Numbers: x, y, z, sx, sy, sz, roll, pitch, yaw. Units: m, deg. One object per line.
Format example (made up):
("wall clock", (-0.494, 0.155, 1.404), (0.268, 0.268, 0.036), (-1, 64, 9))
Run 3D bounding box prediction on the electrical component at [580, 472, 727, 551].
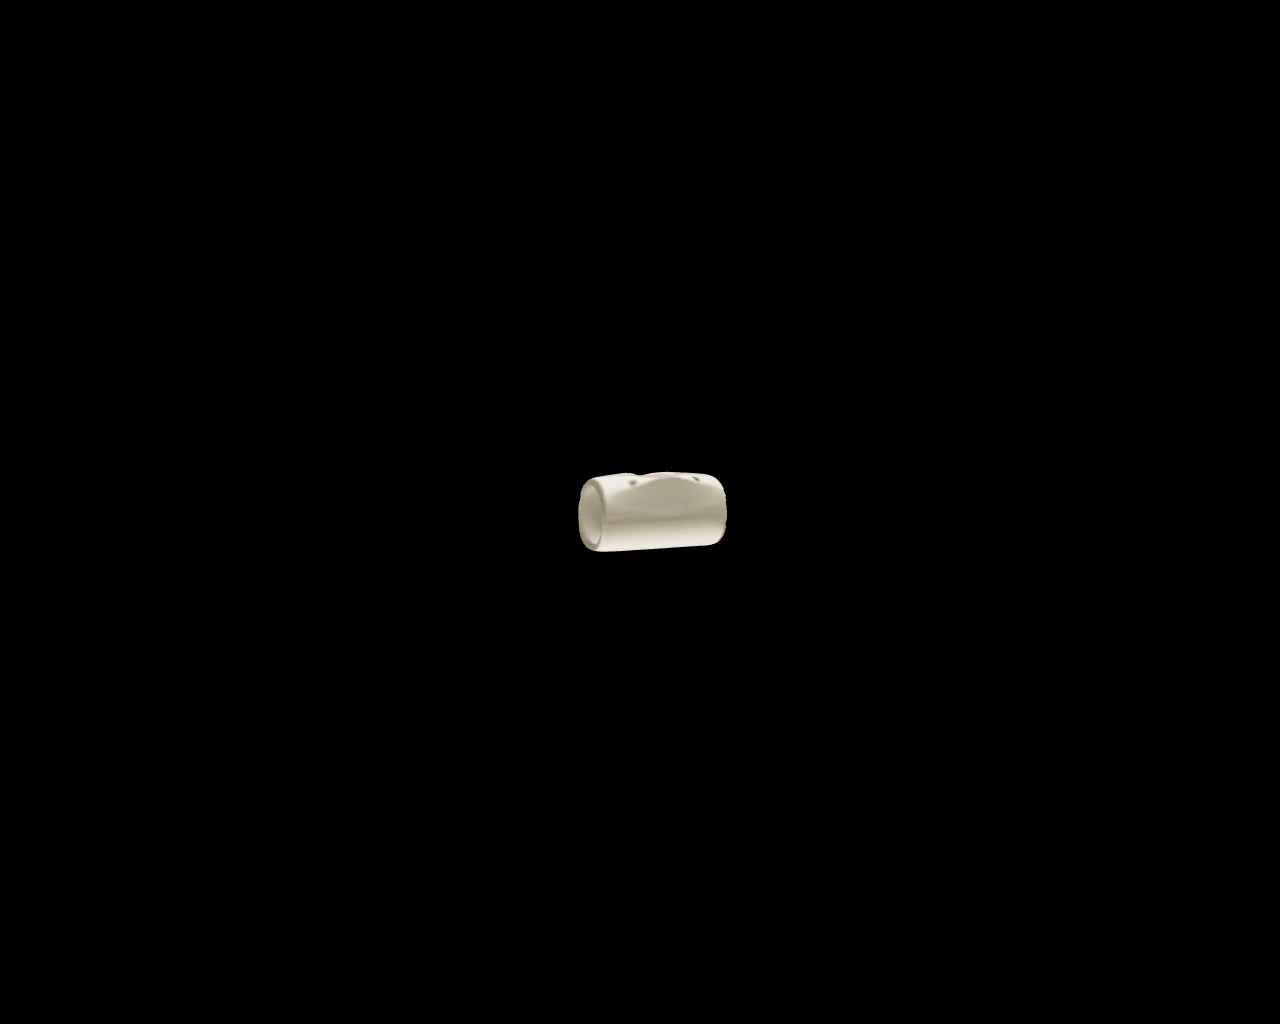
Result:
("electrical component", (0.001, -0.003, 0.650), (0.077, 0.043, 0.079), (-3, 8, -22))
